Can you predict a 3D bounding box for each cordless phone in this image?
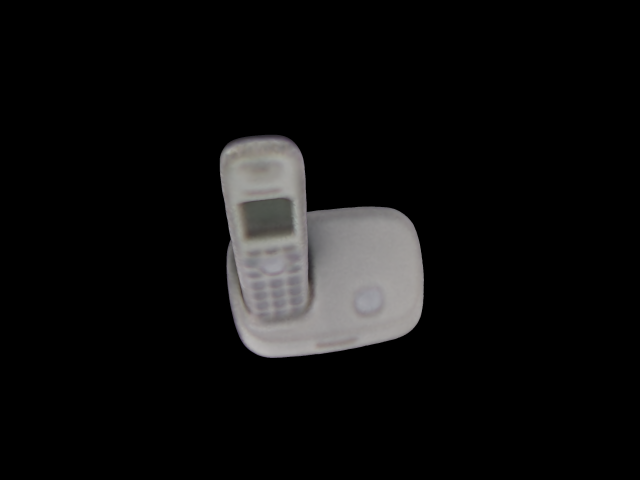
[{"bbox_3d":[0.004,0.001,0.400,0.147,0.185,0.094,-9,54,-7],"label":"cordless phone"}]
